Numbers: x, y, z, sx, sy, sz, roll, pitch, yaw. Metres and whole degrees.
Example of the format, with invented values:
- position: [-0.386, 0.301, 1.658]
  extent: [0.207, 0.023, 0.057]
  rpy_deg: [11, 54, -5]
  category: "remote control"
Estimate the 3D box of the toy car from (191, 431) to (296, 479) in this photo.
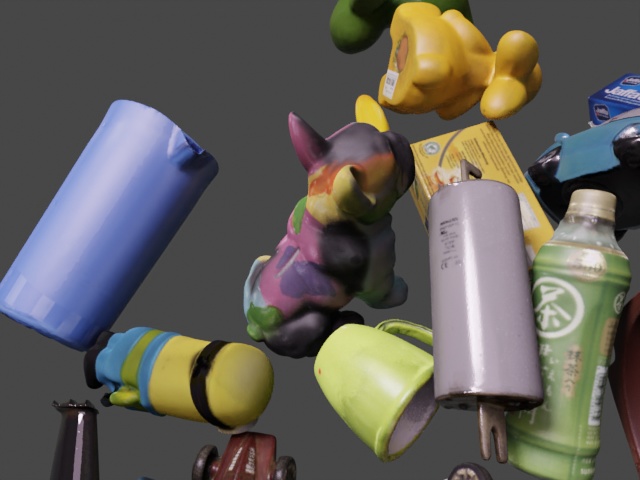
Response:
- position: [-0.076, 0.257, 0.429]
  extent: [0.089, 0.053, 0.202]
  rpy_deg: [3, 64, 15]
  category: "toy car"

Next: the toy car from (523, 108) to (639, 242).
- position: [0.272, -0.069, 0.478]
  extent: [0.109, 0.161, 0.103]
  rpy_deg: [41, 68, -7]
  category: "toy car"

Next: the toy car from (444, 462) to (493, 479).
- position: [0.163, 0.190, 0.355]
  extent: [0.202, 0.073, 0.056]
  rpy_deg: [-19, 47, 50]
  category: "toy car"

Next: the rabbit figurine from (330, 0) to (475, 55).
- position: [0.088, -0.282, 0.653]
  extent: [0.170, 0.159, 0.121]
  rpy_deg: [-19, 69, 17]
  category: "rabbit figurine"

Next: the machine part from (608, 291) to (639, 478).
- position: [0.283, 0.120, 0.353]
  extent: [0.087, 0.200, 0.201]
  rpy_deg: [-7, 60, 3]
  category: "machine part"

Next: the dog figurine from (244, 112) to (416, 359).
- position: [-0.001, -0.001, 0.462]
  extent: [0.191, 0.219, 0.109]
  rpy_deg: [-32, 58, -8]
  category: "dog figurine"

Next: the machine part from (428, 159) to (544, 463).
- position: [0.124, 0.042, 0.418]
  extent: [0.079, 0.079, 0.243]
  rpy_deg: [-1, 65, 10]
  category: "machine part"

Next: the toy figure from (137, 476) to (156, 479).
- position: [-0.162, 0.274, 0.429]
  extent: [0.058, 0.064, 0.154]
  rpy_deg: [-10, 52, 56]
  category: "toy figure"

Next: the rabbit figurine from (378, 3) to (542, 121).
- position: [0.167, -0.185, 0.577]
  extent: [0.173, 0.162, 0.121]
  rpy_deg: [7, 103, -17]
  category: "rabbit figurine"

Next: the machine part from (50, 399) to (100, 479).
- position: [-0.225, 0.215, 0.487]
  extent: [0.084, 0.039, 0.139]
  rpy_deg: [-17, 62, 10]
  category: "machine part"

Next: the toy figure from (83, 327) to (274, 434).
- position: [-0.130, 0.124, 0.489]
  extent: [0.180, 0.089, 0.082]
  rpy_deg: [11, 71, 13]
  category: "toy figure"

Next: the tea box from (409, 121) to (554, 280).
- position: [0.155, -0.025, 0.531]
  extent: [0.098, 0.068, 0.170]
  rpy_deg: [-15, 60, 1]
  category: "tea box"

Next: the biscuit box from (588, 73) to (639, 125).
- position: [0.350, -0.101, 0.497]
  extent: [0.063, 0.059, 0.203]
  rpy_deg: [-31, 34, -10]
  category: "biscuit box"
